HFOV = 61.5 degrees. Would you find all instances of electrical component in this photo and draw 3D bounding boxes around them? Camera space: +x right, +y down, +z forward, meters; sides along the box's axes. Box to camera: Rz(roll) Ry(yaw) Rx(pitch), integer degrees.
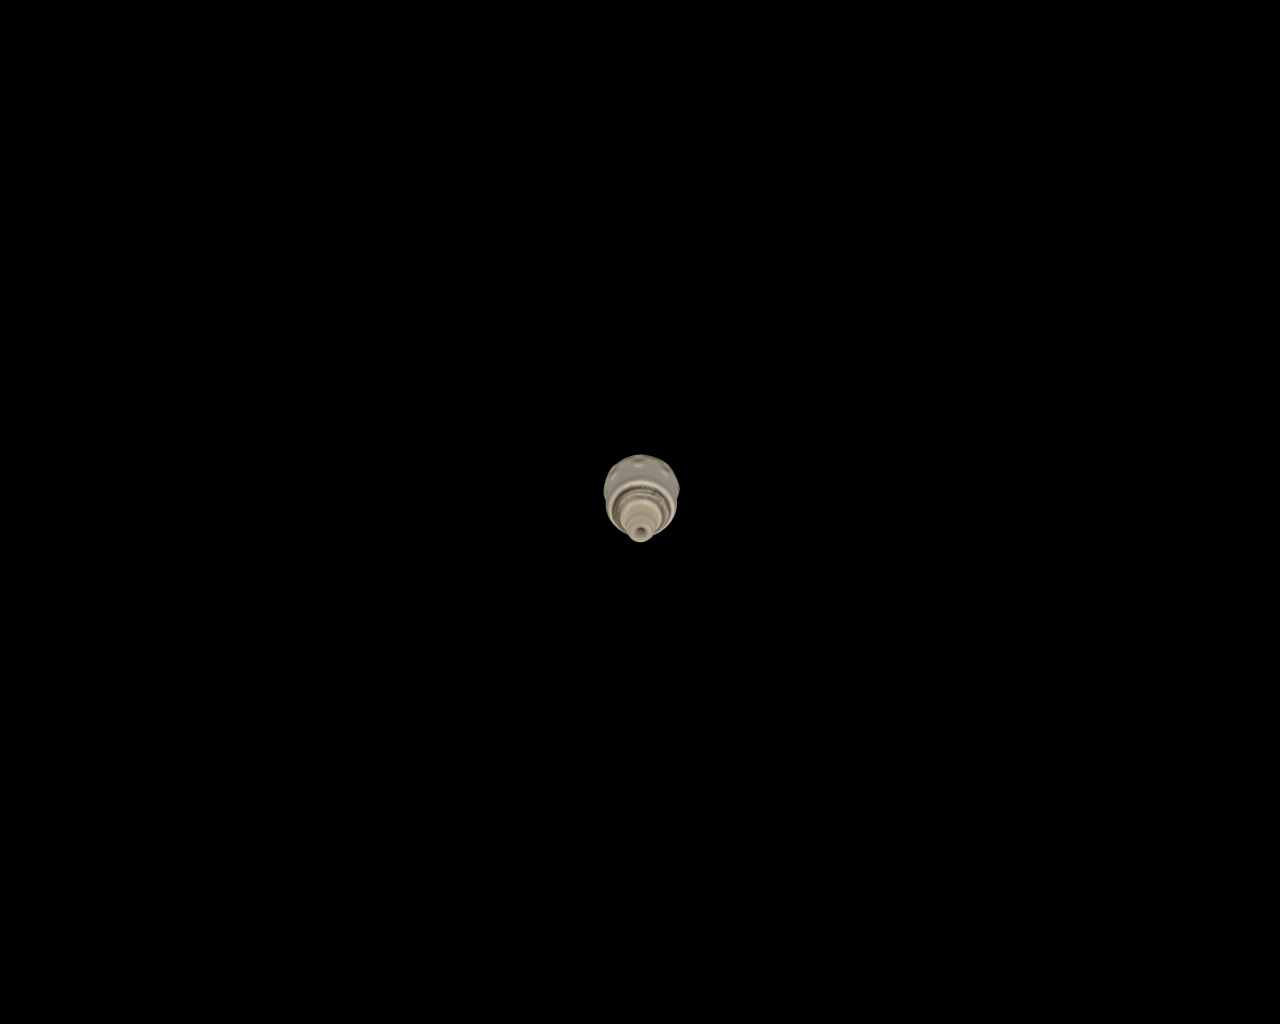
[{"bbox_3d":[0.001,-0.003,0.650,0.048,0.048,0.062,0,30,0],"label":"electrical component"}]
